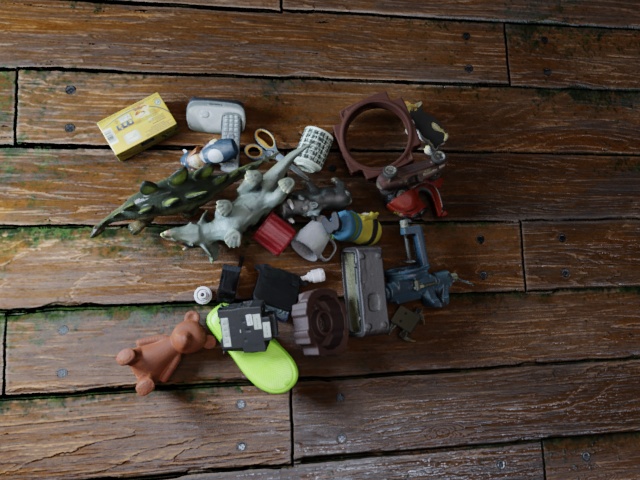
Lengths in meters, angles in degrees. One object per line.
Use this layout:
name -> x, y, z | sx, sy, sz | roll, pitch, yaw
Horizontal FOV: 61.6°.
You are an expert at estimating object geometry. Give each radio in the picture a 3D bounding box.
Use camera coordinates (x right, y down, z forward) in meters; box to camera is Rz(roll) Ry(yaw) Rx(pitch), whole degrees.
radio -> 0.111, 0.128, 1.347 | 0.073, 0.131, 0.229 | -5, 85, -16

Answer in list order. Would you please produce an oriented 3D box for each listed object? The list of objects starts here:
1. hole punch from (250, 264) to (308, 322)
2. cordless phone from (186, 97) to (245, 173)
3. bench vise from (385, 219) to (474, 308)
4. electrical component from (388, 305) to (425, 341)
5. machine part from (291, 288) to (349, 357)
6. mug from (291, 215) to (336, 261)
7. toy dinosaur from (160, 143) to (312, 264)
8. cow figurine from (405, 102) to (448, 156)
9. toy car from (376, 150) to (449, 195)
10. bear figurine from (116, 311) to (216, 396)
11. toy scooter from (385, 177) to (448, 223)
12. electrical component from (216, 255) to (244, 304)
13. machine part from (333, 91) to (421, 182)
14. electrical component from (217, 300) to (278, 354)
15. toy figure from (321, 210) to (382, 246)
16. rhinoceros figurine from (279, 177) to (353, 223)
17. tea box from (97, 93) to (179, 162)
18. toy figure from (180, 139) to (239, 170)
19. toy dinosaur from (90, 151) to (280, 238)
hole punch -> -0.114, 0.135, 1.345 | 0.142, 0.092, 0.116 | 18, 52, -5
cordless phone -> -0.267, -0.267, 1.375 | 0.147, 0.089, 0.184 | 2, 101, -10
bench vise -> 0.258, 0.062, 1.392 | 0.224, 0.129, 0.240 | -10, 91, -10
electrical component -> 0.229, 0.217, 1.406 | 0.078, 0.045, 0.102 | 24, 75, 23
machine part -> 0.000, 0.202, 1.315 | 0.179, 0.056, 0.179 | 20, 64, -48
mug -> -0.003, -0.004, 1.377 | 0.109, 0.081, 0.107 | 35, 67, 0
toy dinosaur -> -0.180, -0.081, 1.306 | 0.405, 0.192, 0.131 | -39, 99, -19
cow figurine -> 0.276, -0.316, 1.458 | 0.068, 0.098, 0.167 | -41, 85, -8
toy car -> 0.240, -0.168, 1.370 | 0.202, 0.089, 0.053 | -16, 59, -12
bear figurine -> -0.351, 0.258, 1.258 | 0.196, 0.132, 0.120 | -30, 89, -6
toy scooter -> 0.271, -0.102, 1.439 | 0.184, 0.075, 0.135 | -29, 85, -16
electrical component -> -0.221, 0.091, 1.326 | 0.048, 0.074, 0.119 | 11, 61, -8
machine part -> 0.148, -0.268, 1.405 | 0.201, 0.087, 0.201 | -22, 88, 5
electrical component -> -0.166, 0.202, 1.255 | 0.134, 0.058, 0.114 | -3, 103, 2
toy figure -> 0.083, -0.030, 1.365 | 0.180, 0.082, 0.089 | 1, 93, -49
rhinoceros figurine -> -0.013, -0.096, 1.367 | 0.190, 0.073, 0.112 | -11, 51, -16
tea box -> -0.452, -0.281, 1.342 | 0.170, 0.068, 0.098 | -30, 89, -13
toy figure -> -0.281, -0.211, 1.338 | 0.155, 0.058, 0.064 | -15, 92, 12
toy dinosaur -> -0.318, -0.112, 1.275 | 0.471, 0.198, 0.105 | -28, 94, -22
